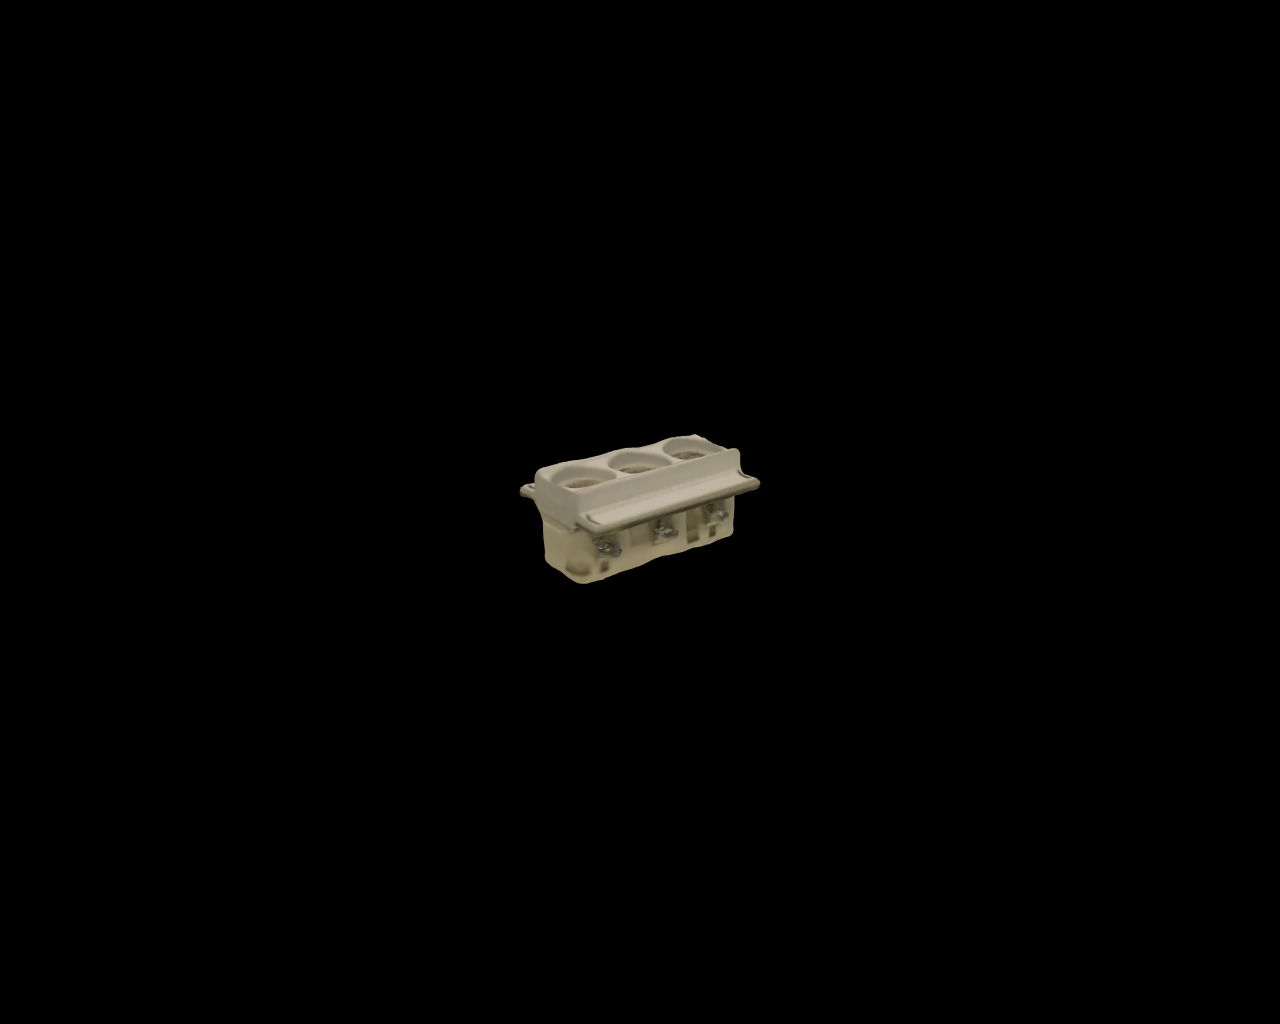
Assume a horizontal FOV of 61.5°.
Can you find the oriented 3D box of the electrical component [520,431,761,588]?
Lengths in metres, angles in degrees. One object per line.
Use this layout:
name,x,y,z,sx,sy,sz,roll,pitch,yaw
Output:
electrical component,0.001,-0.003,0.650,0.121,0.063,0.079,-16,27,-34
